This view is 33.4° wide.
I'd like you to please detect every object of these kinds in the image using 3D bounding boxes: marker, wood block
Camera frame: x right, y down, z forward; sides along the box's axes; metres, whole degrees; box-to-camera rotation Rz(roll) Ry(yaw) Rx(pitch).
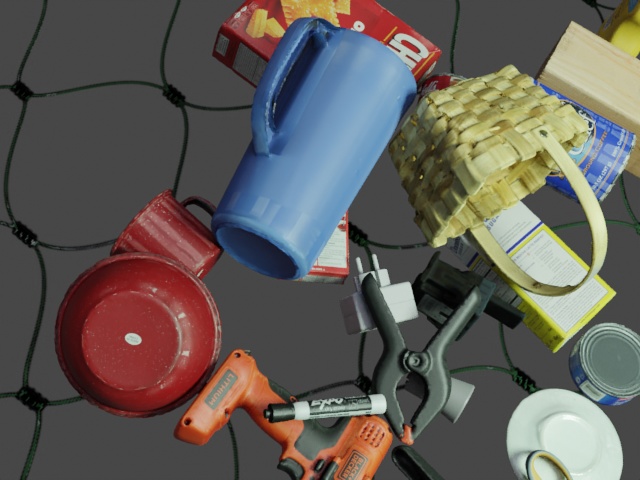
[{"bbox_3d":[0.004,0.160,1.014,0.121,0.020,0.020,-2,64,-21],"label":"marker"},{"bbox_3d":[0.359,-0.160,1.288,0.206,0.091,0.090,31,61,3],"label":"wood block"}]

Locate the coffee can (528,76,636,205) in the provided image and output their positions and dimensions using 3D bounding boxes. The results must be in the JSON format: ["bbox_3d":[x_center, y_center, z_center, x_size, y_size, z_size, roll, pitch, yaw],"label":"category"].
[{"bbox_3d":[0.277,-0.112,1.235,0.140,0.103,0.102,29,60,2],"label":"coffee can"}]

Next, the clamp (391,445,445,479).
[{"bbox_3d":[0.147,0.296,0.997,0.210,0.036,0.164,26,40,-2],"label":"clamp"}]

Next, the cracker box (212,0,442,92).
[{"bbox_3d":[0.009,-0.219,1.242,0.214,0.072,0.164,37,61,5],"label":"cracker box"}]

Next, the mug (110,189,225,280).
[{"bbox_3d":[-0.144,0.002,1.082,0.081,0.093,0.117,41,53,3],"label":"mug"}]

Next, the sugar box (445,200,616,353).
[{"bbox_3d":[0.230,0.030,1.184,0.093,0.048,0.176,-37,73,-27],"label":"sugar box"}]

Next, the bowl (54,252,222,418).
[{"bbox_3d":[-0.174,0.092,1.004,0.162,0.055,0.162,0,91,-2],"label":"bowl"}]

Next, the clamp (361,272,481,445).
[{"bbox_3d":[0.085,0.114,1.065,0.120,0.039,0.171,14,80,8],"label":"clamp"}]

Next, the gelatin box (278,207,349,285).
[{"bbox_3d":[-0.008,0.001,1.148,0.073,0.030,0.089,5,62,-10],"label":"gelatin box"}]

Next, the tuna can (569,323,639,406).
[{"bbox_3d":[0.314,0.135,1.156,0.086,0.034,0.086,6,62,-11],"label":"tuna can"}]

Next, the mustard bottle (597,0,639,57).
[{"bbox_3d":[0.407,-0.297,1.311,0.058,0.192,0.096,29,60,2],"label":"mustard bottle"}]

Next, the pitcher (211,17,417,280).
[{"bbox_3d":[-0.014,-0.091,1.062,0.149,0.145,0.242,30,66,-5],"label":"pitcher"}]

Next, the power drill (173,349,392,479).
[{"bbox_3d":[-0.044,0.208,1.018,0.187,0.057,0.184,35,56,2],"label":"power drill"}]

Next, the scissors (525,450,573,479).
[{"bbox_3d":[0.240,0.309,1.056,0.096,0.016,0.202,-20,78,-9],"label":"scissors"}]

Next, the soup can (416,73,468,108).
[{"bbox_3d":[0.140,-0.132,1.232,0.068,0.069,0.102,19,61,-4],"label":"soup can"}]
